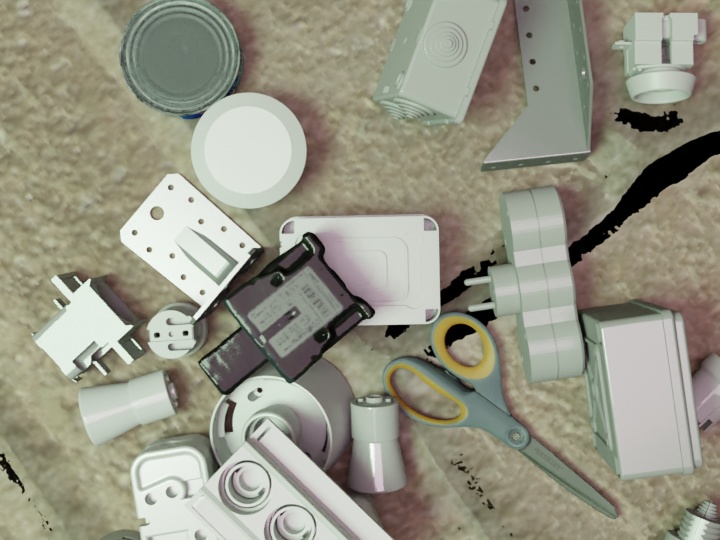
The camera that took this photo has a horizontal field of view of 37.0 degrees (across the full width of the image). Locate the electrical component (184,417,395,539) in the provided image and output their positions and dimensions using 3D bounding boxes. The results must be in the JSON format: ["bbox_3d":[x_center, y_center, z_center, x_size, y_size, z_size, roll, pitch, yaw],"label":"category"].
[{"bbox_3d":[-0.043,0.167,0.714,0.121,0.063,0.078,44,90,1],"label":"electrical component"}]

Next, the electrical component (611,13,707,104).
[{"bbox_3d":[0.214,-0.150,0.767,0.066,0.048,0.055,1,84,0],"label":"electrical component"}]

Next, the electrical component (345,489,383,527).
[{"bbox_3d":[-0.031,0.197,0.775,0.095,0.053,0.059,-21,92,1],"label":"electrical component"}]

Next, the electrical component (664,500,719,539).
[{"bbox_3d":[0.241,0.206,0.780,0.043,0.043,0.081,19,91,-1],"label":"electrical component"}]

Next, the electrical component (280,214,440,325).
[{"bbox_3d":[0.000,0.000,0.766,0.113,0.057,0.078,-1,92,0],"label":"electrical component"}]

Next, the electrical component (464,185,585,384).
[{"bbox_3d":[0.112,0.013,0.769,0.074,0.052,0.138,-9,92,1],"label":"electrical component"}]

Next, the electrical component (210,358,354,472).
[{"bbox_3d":[-0.057,0.112,0.779,0.099,0.064,0.099,2,100,11],"label":"electrical component"}]

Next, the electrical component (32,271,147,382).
[{"bbox_3d":[-0.197,0.042,0.776,0.064,0.042,0.081,-42,91,3],"label":"electrical component"}]

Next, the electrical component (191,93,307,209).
[{"bbox_3d":[-0.077,-0.084,0.766,0.080,0.051,0.080,0,92,0],"label":"electrical component"}]

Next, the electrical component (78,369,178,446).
[{"bbox_3d":[-0.165,0.097,0.779,0.065,0.044,0.044,-17,92,-4],"label":"electrical component"}]

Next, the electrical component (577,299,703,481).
[{"bbox_3d":[0.190,0.080,0.744,0.056,0.109,0.108,-8,92,3],"label":"electrical component"}]

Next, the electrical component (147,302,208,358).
[{"bbox_3d":[-0.132,0.044,0.774,0.040,0.046,0.040,0,92,0],"label":"electrical component"}]

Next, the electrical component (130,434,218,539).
[{"bbox_3d":[-0.127,0.169,0.771,0.054,0.059,0.095,-9,92,0],"label":"electrical component"}]

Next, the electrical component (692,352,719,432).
[{"bbox_3d":[0.254,0.089,0.779,0.040,0.040,0.046,43,98,-1],"label":"electrical component"}]

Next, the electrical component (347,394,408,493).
[{"bbox_3d":[0.011,0.123,0.774,0.044,0.044,0.065,-2,98,0],"label":"electrical component"}]

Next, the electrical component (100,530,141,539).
[{"bbox_3d":[-0.175,0.222,0.779,0.055,0.047,0.055,0,92,0],"label":"electrical component"}]

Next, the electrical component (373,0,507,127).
[{"bbox_3d":[0.052,-0.149,0.741,0.048,0.100,0.099,20,92,-13],"label":"electrical component"}]
